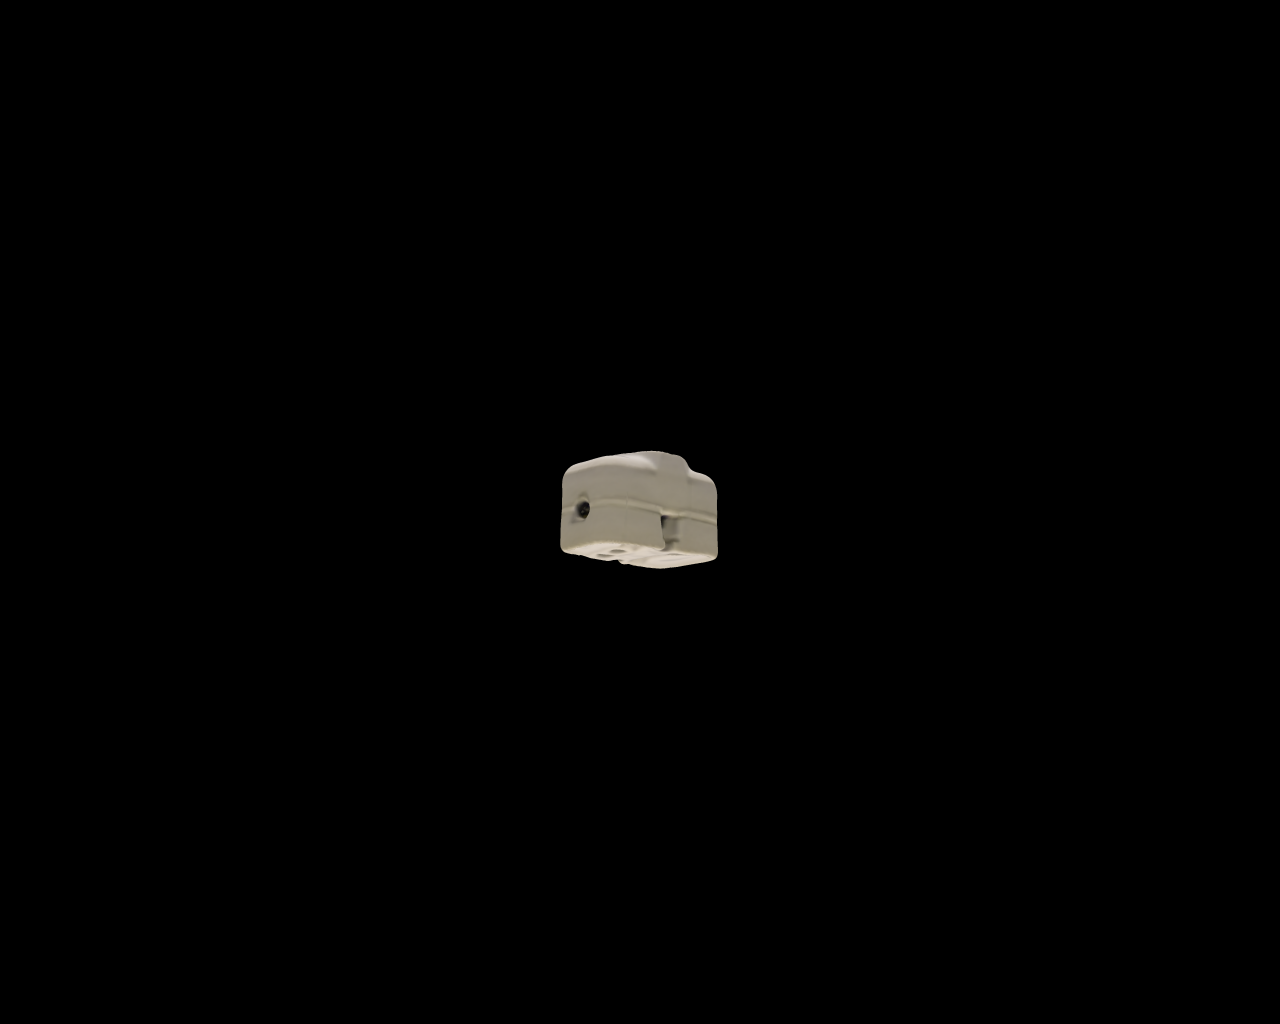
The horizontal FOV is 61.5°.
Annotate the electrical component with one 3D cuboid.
[{"bbox_3d":[0.001,-0.003,0.650,0.095,0.059,0.053,11,-16,-42],"label":"electrical component"}]
